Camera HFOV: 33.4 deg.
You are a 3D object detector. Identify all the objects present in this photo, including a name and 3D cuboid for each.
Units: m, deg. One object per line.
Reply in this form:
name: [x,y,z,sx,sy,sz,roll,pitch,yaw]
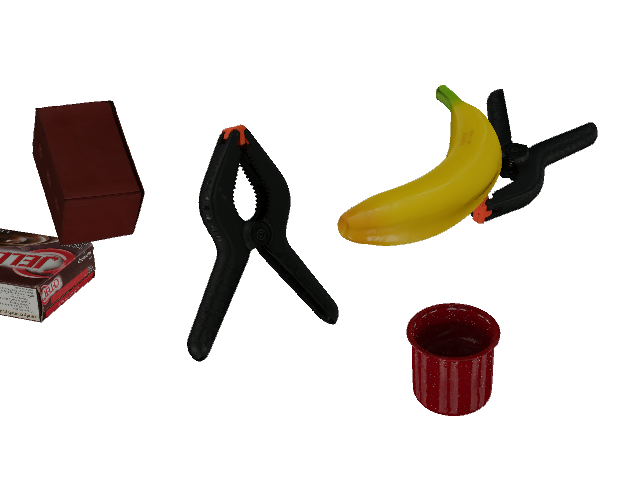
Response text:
clamp: [-0.056,-0.001,0.992,0.164,0.210,0.036,-4,0,-38]
clamp: [0.190,-0.089,1.085,0.120,0.039,0.171,29,56,30]
banana: [0.077,-0.041,0.701,0.070,0.037,0.197,19,37,15]
mug: [0.141,0.117,1.092,0.093,0.081,0.117,19,40,31]
foam brick: [-0.153,-0.044,0.699,0.051,0.078,0.053,-10,-30,-25]
pudding box: [-0.260,0.027,0.898,0.114,0.039,0.090,6,24,17]
